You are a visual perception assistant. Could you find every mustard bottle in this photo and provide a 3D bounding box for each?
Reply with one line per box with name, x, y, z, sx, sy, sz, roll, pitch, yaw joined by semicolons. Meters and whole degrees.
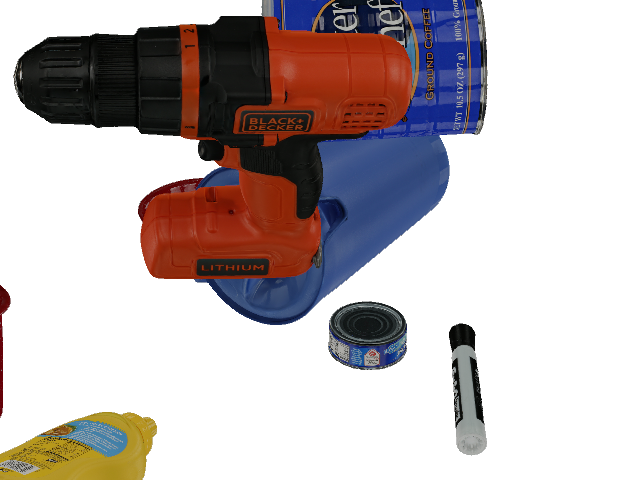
mustard bottle;-0.197;0.181;0.853;0.096;0.058;0.191;6;15;30

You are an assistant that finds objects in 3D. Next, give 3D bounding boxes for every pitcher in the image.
pitcher;0.003;-0.031;0.920;0.149;0.145;0.242;27;33;24

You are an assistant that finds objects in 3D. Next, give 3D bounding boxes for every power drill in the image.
power drill;-0.057;-0.042;0.558;0.184;0.057;0.188;0;-27;-9

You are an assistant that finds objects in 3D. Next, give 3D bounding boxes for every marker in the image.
marker;0.098;0.096;0.717;0.020;0.020;0.121;0;32;4

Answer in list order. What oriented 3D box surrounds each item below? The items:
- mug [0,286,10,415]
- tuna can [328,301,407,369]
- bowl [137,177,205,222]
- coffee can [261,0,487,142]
mug;-0.242;0.076;0.634;0.093;0.081;0.117;19;24;36
tuna can;0.051;0.102;1.157;0.086;0.034;0.086;0;30;0
bowl;-0.145;-0.020;1.330;0.162;0.055;0.162;0;29;0
coffee can;0.034;-0.118;0.717;0.140;0.103;0.103;-3;0;0
